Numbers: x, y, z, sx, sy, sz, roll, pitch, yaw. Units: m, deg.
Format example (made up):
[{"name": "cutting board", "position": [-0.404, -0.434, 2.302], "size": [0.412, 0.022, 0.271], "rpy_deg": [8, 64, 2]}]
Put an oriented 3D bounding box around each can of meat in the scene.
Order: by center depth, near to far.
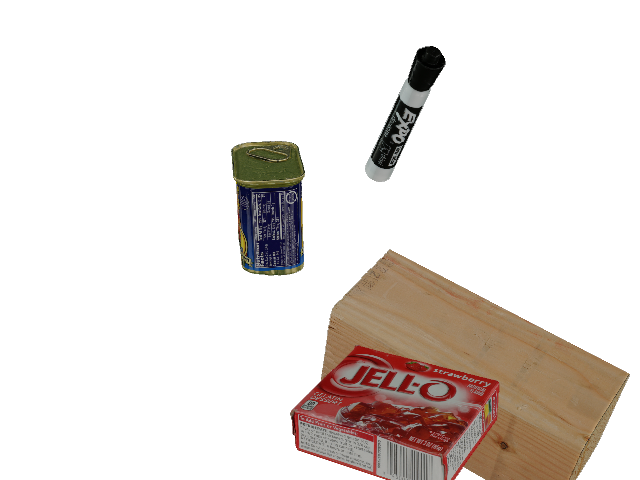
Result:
[{"name": "can of meat", "position": [-0.043, -0.028, 0.888], "size": [0.057, 0.084, 0.102], "rpy_deg": [-3, 23, -5]}]

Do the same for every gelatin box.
[{"name": "gelatin box", "position": [0.040, 0.092, 0.567], "size": [0.089, 0.030, 0.073], "rpy_deg": [13, 30, 28]}]

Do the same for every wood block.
[{"name": "wood block", "position": [0.112, 0.106, 0.814], "size": [0.206, 0.091, 0.090], "rpy_deg": [28, 47, 21]}]

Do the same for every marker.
[{"name": "marker", "position": [0.054, -0.080, 0.683], "size": [0.020, 0.020, 0.121], "rpy_deg": [0, -33, -16]}]
